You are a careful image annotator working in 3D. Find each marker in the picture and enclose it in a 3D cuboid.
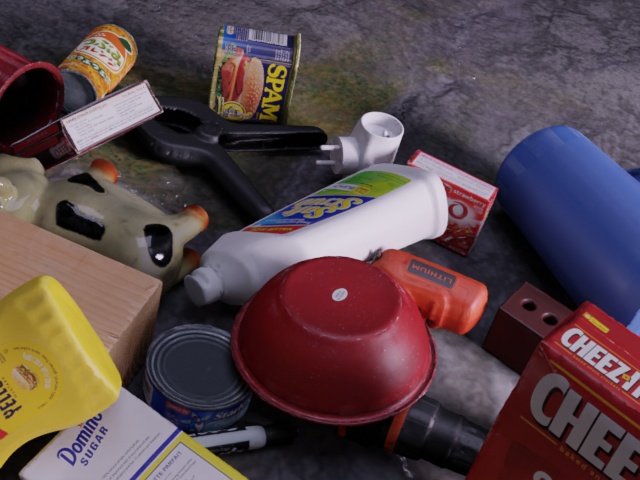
[{"bbox_3d":[-0.072,0.149,0.787,0.121,0.020,0.020,-4,44,-23],"label":"marker"}]

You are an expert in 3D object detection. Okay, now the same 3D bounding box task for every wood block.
[{"bbox_3d":[-0.233,0.046,0.797,0.206,0.090,0.090,23,41,8],"label":"wood block"}]

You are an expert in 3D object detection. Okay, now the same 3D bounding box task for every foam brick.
[{"bbox_3d":[0.191,0.086,0.927,0.078,0.051,0.052,35,43,20],"label":"foam brick"}]

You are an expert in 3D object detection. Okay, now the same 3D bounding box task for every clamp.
[{"bbox_3d":[-0.102,-0.099,1.053,0.210,0.036,0.164,26,40,12],"label":"clamp"}]

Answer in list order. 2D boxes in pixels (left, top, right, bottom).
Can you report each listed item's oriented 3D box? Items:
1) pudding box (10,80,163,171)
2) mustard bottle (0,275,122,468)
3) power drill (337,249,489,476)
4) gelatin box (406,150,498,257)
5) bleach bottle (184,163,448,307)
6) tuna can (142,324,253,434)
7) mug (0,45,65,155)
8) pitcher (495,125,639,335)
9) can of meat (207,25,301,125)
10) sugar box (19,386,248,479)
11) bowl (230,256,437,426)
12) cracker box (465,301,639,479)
[{"bbox_3d":[-0.213,-0.101,0.976,0.113,0.090,0.039,-39,107,-44],"label":"pudding box"},{"bbox_3d":[-0.233,0.110,0.694,0.191,0.096,0.058,-31,12,0],"label":"mustard bottle"},{"bbox_3d":[0.076,0.095,0.868,0.184,0.057,0.187,23,40,11],"label":"power drill"},{"bbox_3d":[0.117,-0.035,1.025,0.089,0.073,0.030,27,41,12],"label":"gelatin box"},{"bbox_3d":[-0.006,0.001,0.936,0.250,0.068,0.103,-25,27,-37],"label":"bleach bottle"},{"bbox_3d":[-0.093,0.107,0.818,0.086,0.034,0.086,10,40,-8],"label":"tuna can"},{"bbox_3d":[-0.294,-0.136,0.999,0.082,0.093,0.117,28,10,21],"label":"mug"},{"bbox_3d":[0.278,-0.007,1.002,0.149,0.145,0.243,-3,40,-29],"label":"pitcher"},{"bbox_3d":[-0.069,-0.167,1.094,0.084,0.102,0.057,8,40,-7],"label":"can of meat"},{"bbox_3d":[-0.102,0.180,0.707,0.176,0.048,0.093,31,58,21],"label":"sugar box"},{"bbox_3d":[0.013,0.062,0.810,0.162,0.055,0.162,4,40,-4],"label":"bowl"},{"bbox_3d":[0.183,0.173,0.693,0.164,0.214,0.071,37,43,23],"label":"cracker box"}]
